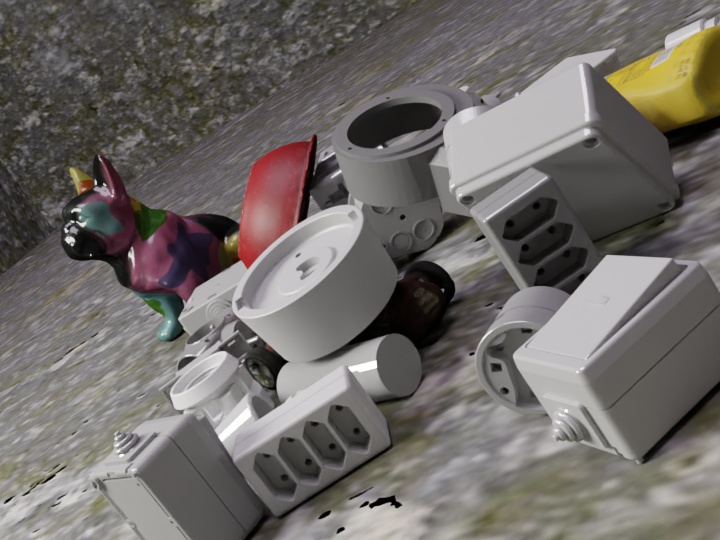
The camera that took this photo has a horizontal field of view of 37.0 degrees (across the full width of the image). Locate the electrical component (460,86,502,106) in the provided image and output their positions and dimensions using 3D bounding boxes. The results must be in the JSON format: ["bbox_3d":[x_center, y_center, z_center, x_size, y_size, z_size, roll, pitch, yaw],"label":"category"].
[{"bbox_3d":[0.116,-0.140,1.024,0.079,0.077,0.044,-43,17,-29],"label":"electrical component"}]

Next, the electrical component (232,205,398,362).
[{"bbox_3d":[-0.025,0.014,0.724,0.108,0.060,0.108,-31,25,16],"label":"electrical component"}]

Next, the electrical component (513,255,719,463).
[{"bbox_3d":[0.119,0.040,0.498,0.096,0.061,0.062,-39,16,-16],"label":"electrical component"}]

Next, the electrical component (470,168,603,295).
[{"bbox_3d":[0.107,-0.016,0.653,0.047,0.083,0.075,-34,15,2],"label":"electrical component"}]

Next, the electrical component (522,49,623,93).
[{"bbox_3d":[0.185,-0.148,0.954,0.100,0.048,0.100,-38,15,-12],"label":"electrical component"}]

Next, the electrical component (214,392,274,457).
[{"bbox_3d":[-0.087,0.119,0.734,0.065,0.044,0.044,-37,14,10],"label":"electrical component"}]

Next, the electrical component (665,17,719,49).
[{"bbox_3d":[0.285,-0.185,0.872,0.078,0.040,0.040,-22,20,38],"label":"electrical component"}]

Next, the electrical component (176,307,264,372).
[{"bbox_3d":[-0.111,0.065,0.942,0.079,0.044,0.077,-23,19,36],"label":"electrical component"}]

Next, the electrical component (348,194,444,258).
[{"bbox_3d":[0.032,-0.052,0.931,0.080,0.080,0.051,-34,20,2],"label":"electrical component"}]

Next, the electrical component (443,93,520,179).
[{"bbox_3d":[0.128,-0.099,0.768,0.138,0.052,0.073,-1,56,-7],"label":"electrical component"}]

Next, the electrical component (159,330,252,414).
[{"bbox_3d":[-0.118,0.091,0.873,0.081,0.042,0.064,-37,10,-7],"label":"electrical component"}]

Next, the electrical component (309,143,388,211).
[{"bbox_3d":[0.007,-0.076,1.034,0.062,0.089,0.150,-31,15,13],"label":"electrical component"}]

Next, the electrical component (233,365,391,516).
[{"bbox_3d":[-0.030,0.097,0.666,0.083,0.047,0.075,-33,15,5],"label":"electrical component"}]

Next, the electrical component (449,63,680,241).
[{"bbox_3d":[0.130,-0.066,0.692,0.109,0.109,0.056,-24,52,35],"label":"electrical component"}]

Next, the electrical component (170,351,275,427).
[{"bbox_3d":[-0.104,0.098,0.800,0.058,0.057,0.078,-30,16,16],"label":"electrical component"}]

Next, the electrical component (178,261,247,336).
[{"bbox_3d":[-0.127,0.031,1.071,0.100,0.048,0.099,-31,16,14],"label":"electrical component"}]

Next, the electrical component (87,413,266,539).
[{"bbox_3d":[-0.111,0.128,0.649,0.062,0.096,0.061,-17,23,49],"label":"electrical component"}]

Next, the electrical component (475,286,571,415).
[{"bbox_3d":[0.093,0.040,0.566,0.055,0.055,0.047,-26,14,31],"label":"electrical component"}]
